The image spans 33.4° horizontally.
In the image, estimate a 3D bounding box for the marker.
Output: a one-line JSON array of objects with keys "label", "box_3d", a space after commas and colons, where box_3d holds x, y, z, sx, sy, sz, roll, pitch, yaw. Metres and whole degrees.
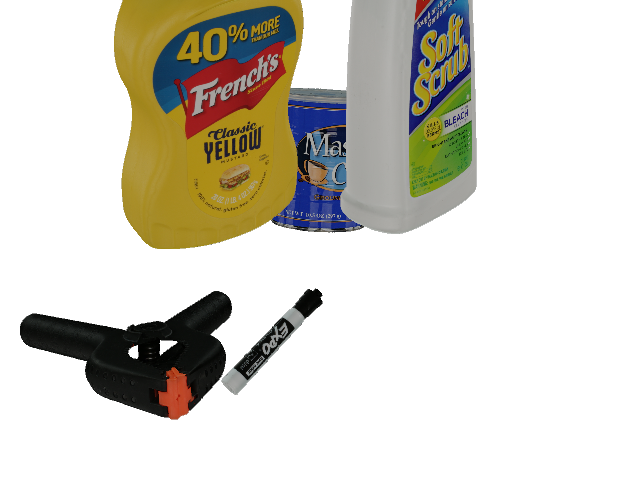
[{"label": "marker", "box_3d": [-0.041, 0.088, 0.954, 0.121, 0.020, 0.020, -46, 18, -18]}]

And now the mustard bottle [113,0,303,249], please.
[{"label": "mustard bottle", "box_3d": [-0.054, -0.088, 0.534, 0.096, 0.192, 0.058, -19, 45, -26]}]

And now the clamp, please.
[{"label": "clamp", "box_3d": [-0.114, 0.076, 0.762, 0.164, 0.036, 0.210, -9, 14, -24]}]

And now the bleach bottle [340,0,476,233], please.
[{"label": "bleach bottle", "box_3d": [0.057, -0.136, 0.704, 0.102, 0.251, 0.068, -27, 36, -35]}]

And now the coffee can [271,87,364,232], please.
[{"label": "coffee can", "box_3d": [0.001, -0.087, 1.133, 0.103, 0.140, 0.103, 3, 12, -1]}]
